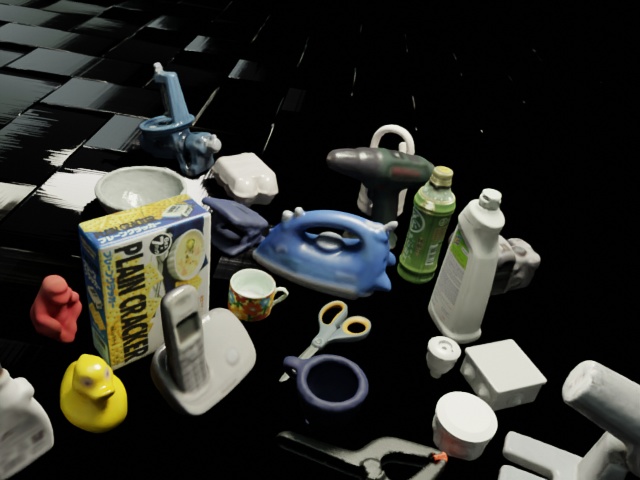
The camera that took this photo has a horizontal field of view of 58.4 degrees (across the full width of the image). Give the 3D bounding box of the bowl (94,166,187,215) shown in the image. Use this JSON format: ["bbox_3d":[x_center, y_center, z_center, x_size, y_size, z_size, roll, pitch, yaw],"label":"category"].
[{"bbox_3d":[-0.336,-0.072,1.086,0.167,0.075,0.167,6,34,-4],"label":"bowl"}]

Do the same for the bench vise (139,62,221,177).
[{"bbox_3d":[-0.299,-0.264,1.246,0.207,0.220,0.121,13,34,6],"label":"bench vise"}]

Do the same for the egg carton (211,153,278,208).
[{"bbox_3d":[-0.158,-0.129,1.216,0.107,0.069,0.150,-15,41,-31],"label":"egg carton"}]

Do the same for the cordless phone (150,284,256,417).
[{"bbox_3d":[-0.150,0.123,0.748,0.094,0.185,0.148,24,37,21],"label":"cordless phone"}]

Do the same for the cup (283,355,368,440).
[{"bbox_3d":[-0.001,0.206,0.742,0.117,0.095,0.092,23,37,20],"label":"cup"}]

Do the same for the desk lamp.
[{"bbox_3d":[0.338,0.243,0.662,0.203,0.213,0.118,18,35,13],"label":"desk lamp"}]

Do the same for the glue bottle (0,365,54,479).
[{"bbox_3d":[-0.340,0.186,0.622,0.037,0.173,0.078,29,39,27],"label":"glue bottle"}]

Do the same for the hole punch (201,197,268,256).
[{"bbox_3d":[-0.160,-0.040,1.067,0.108,0.091,0.101,32,40,30],"label":"hole punch"}]

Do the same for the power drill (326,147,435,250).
[{"bbox_3d":[0.106,-0.080,1.083,0.230,0.208,0.075,-9,38,-24],"label":"power drill"}]

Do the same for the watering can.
[{"bbox_3d":[0.145,-0.155,1.214,0.101,0.194,0.173,12,34,4],"label":"watering can"}]

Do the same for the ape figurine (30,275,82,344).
[{"bbox_3d":[-0.379,0.092,0.822,0.076,0.092,0.078,22,36,18],"label":"ape figurine"}]

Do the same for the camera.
[{"bbox_3d":[0.317,0.024,1.076,0.143,0.101,0.136,-8,38,-23],"label":"camera"}]

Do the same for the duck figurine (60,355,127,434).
[{"bbox_3d":[-0.288,0.180,0.721,0.078,0.086,0.104,-24,46,-39],"label":"duck figurine"}]

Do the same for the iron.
[{"bbox_3d":[0.009,0.004,0.998,0.258,0.141,0.118,12,34,5],"label":"iron"}]
